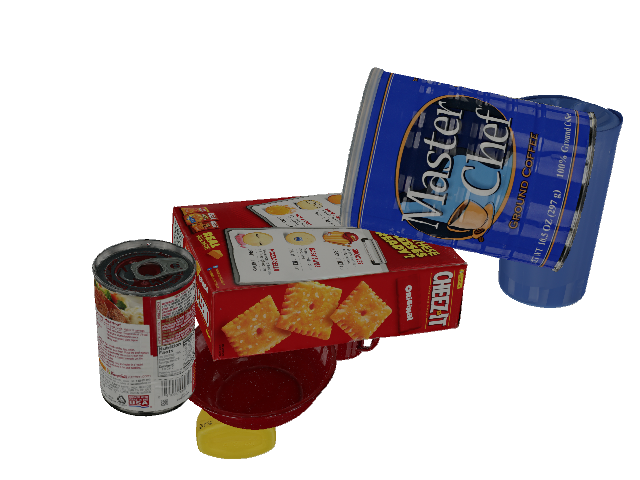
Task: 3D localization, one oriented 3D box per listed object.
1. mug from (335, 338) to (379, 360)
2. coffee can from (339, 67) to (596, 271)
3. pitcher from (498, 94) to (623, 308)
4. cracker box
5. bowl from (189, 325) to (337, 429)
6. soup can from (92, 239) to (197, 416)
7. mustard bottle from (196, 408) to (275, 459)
[{"bbox_3d":[0.033,0.118,1.487,0.117,0.081,0.093,17,24,29],"label":"mug"},{"bbox_3d":[0.091,-0.045,0.673,0.140,0.103,0.103,12,1,5],"label":"coffee can"},{"bbox_3d":[0.271,-0.042,1.278,0.149,0.243,0.145,2,26,0],"label":"pitcher"},{"bbox_3d":[-0.007,0.024,0.913,0.213,0.072,0.164,-5,27,-18],"label":"cracker box"},{"bbox_3d":[-0.063,0.137,1.072,0.162,0.055,0.162,-2,37,1],"label":"bowl"},{"bbox_3d":[-0.118,0.060,0.726,0.068,0.102,0.068,3,30,-2],"label":"soup can"},{"bbox_3d":[-0.108,0.199,1.360,0.096,0.058,0.191,-4,26,-3],"label":"mustard bottle"}]
